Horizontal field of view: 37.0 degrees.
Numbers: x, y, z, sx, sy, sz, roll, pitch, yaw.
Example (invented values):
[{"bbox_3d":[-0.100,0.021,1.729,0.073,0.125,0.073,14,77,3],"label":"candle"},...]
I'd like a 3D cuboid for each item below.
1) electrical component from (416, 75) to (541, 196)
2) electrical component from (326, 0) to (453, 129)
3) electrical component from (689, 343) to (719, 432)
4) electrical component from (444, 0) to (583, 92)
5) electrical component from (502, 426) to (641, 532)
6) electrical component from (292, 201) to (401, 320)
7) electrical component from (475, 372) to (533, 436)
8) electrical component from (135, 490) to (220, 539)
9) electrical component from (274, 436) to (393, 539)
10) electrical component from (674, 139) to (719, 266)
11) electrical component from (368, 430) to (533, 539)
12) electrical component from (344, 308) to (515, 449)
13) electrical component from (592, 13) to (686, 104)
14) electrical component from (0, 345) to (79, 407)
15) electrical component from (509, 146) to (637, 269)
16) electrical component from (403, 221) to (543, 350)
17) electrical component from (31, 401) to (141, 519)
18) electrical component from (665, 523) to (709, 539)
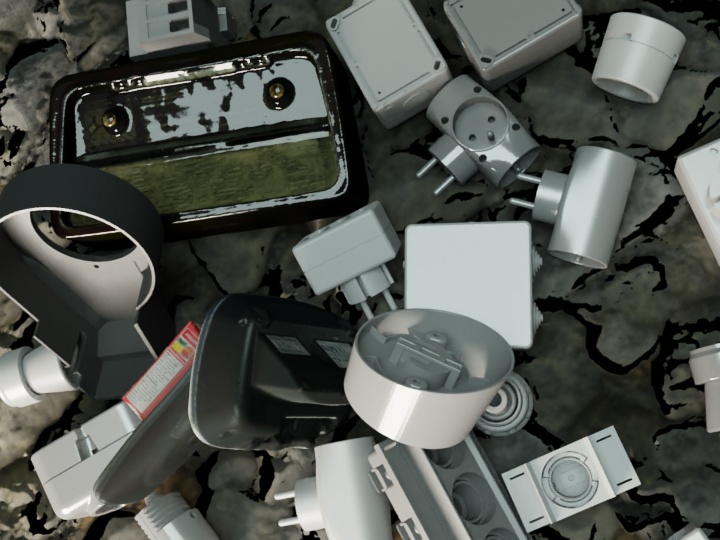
[{"bbox_3d":[0.076,-0.088,0.783,0.079,0.044,0.077,-43,75,2],"label":"electrical component"},{"bbox_3d":[0.021,-0.162,0.799,0.062,0.061,0.096,-30,76,6],"label":"electrical component"},{"bbox_3d":[0.248,0.077,0.718,0.045,0.045,0.055,-14,78,10],"label":"electrical component"},{"bbox_3d":[0.118,-0.182,0.781,0.096,0.061,0.061,-30,76,6],"label":"electrical component"},{"bbox_3d":[0.141,0.140,0.721,0.081,0.064,0.042,-25,76,7],"label":"electrical component"},{"bbox_3d":[0.000,0.000,0.783,0.066,0.047,0.076,-26,97,12],"label":"electrical component"},{"bbox_3d":[0.094,0.090,0.740,0.048,0.062,0.048,-2,81,10],"label":"electrical component"},{"bbox_3d":[-0.130,0.194,0.782,0.043,0.043,0.081,-41,75,3],"label":"electrical component"},{"bbox_3d":[-0.022,0.163,0.763,0.079,0.044,0.077,-13,78,10],"label":"electrical component"},{"bbox_3d":[0.252,-0.049,0.722,0.047,0.076,0.083,-23,77,8],"label":"electrical component"},{"bbox_3d":[0.060,0.162,0.725,0.063,0.079,0.121,-40,75,48],"label":"electrical component"},{"bbox_3d":[0.041,0.065,0.691,0.099,0.099,0.064,31,122,15],"label":"electrical component"},{"bbox_3d":[0.196,-0.149,0.763,0.055,0.055,0.047,21,90,15],"label":"electrical component"},{"bbox_3d":[-0.246,0.078,0.826,0.055,0.045,0.045,-18,78,9],"label":"electrical component"},{"bbox_3d":[0.147,-0.049,0.761,0.079,0.043,0.077,16,85,14],"label":"electrical component"},{"bbox_3d":[0.079,0.014,0.763,0.100,0.048,0.099,-1,81,12],"label":"electrical component"},{"bbox_3d":[-0.186,0.143,0.797,0.095,0.054,0.059,-30,76,6],"label":"electrical component"},{"bbox_3d":[0.216,0.216,0.701,0.066,0.047,0.076,-36,76,4],"label":"electrical component"}]
